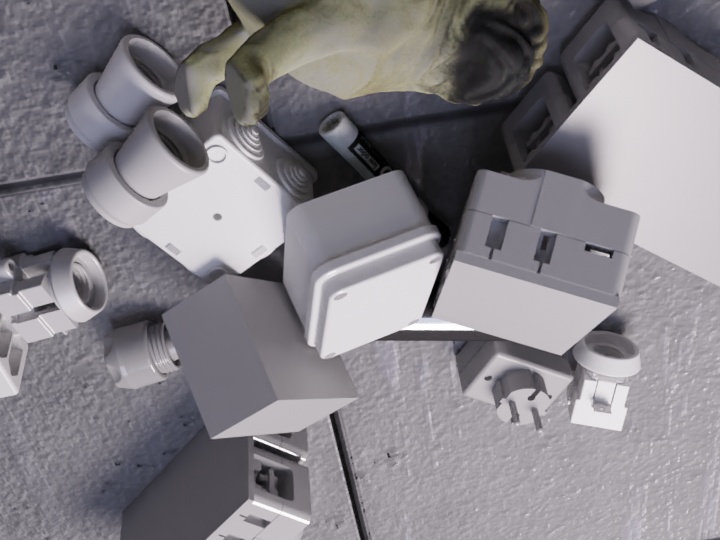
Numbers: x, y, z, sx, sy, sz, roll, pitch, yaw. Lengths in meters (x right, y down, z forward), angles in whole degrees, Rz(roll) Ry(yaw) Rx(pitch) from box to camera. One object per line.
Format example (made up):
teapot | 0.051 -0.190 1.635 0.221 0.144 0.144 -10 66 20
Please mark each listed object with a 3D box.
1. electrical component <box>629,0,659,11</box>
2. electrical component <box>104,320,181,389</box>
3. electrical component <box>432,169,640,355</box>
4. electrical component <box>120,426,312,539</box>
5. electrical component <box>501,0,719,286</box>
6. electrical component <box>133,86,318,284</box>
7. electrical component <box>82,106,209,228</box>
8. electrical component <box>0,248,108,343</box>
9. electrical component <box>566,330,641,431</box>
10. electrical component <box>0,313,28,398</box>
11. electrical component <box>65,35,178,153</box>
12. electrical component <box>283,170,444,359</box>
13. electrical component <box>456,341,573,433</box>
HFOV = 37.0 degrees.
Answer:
electrical component | 0.160 -0.163 0.568 0.046 0.040 0.040 -24 130 22
electrical component | -0.138 0.054 0.726 0.062 0.043 0.043 -16 131 7
electrical component | 0.098 -0.003 0.633 0.089 0.061 0.150 16 166 3
electrical component | -0.109 0.186 0.803 0.060 0.105 0.186 27 124 -27
electrical component | 0.190 -0.070 0.638 0.186 0.060 0.105 23 125 -24
electrical component | -0.084 -0.045 0.639 0.100 0.048 0.100 -34 126 22
electrical component | -0.115 -0.054 0.577 0.055 0.045 0.045 -36 126 23
electrical component | -0.195 0.013 0.683 0.055 0.048 0.066 -14 132 17
electrical component | 0.173 0.077 0.770 0.048 0.066 0.055 9 115 3
electrical component | -0.271 0.045 0.700 0.076 0.047 0.083 -12 131 4
electrical component | -0.130 -0.095 0.593 0.055 0.045 0.045 -38 124 25
electrical component | 0.000 0.000 0.645 0.078 0.057 0.113 -21 159 -14
electrical component | 0.111 0.082 0.753 0.066 0.076 0.047 19 126 -21
